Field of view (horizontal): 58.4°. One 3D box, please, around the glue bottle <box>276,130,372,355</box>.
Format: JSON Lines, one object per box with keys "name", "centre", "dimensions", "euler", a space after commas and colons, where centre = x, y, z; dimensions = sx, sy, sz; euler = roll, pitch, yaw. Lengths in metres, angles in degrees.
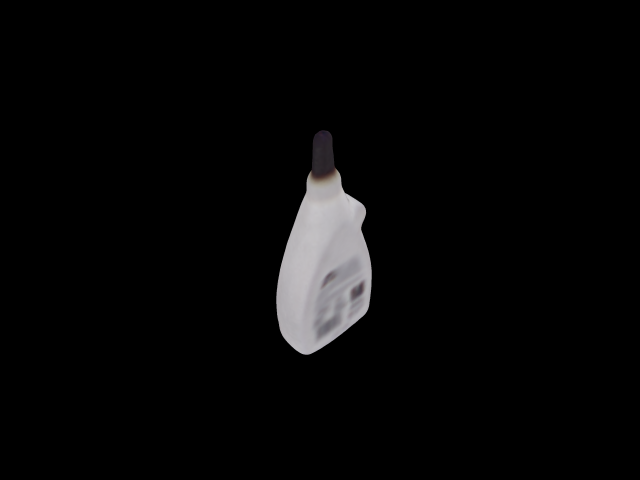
{"name": "glue bottle", "centre": [0.004, 0.001, 0.400], "dimensions": [0.078, 0.173, 0.037], "euler": [-30, 49, -31]}
